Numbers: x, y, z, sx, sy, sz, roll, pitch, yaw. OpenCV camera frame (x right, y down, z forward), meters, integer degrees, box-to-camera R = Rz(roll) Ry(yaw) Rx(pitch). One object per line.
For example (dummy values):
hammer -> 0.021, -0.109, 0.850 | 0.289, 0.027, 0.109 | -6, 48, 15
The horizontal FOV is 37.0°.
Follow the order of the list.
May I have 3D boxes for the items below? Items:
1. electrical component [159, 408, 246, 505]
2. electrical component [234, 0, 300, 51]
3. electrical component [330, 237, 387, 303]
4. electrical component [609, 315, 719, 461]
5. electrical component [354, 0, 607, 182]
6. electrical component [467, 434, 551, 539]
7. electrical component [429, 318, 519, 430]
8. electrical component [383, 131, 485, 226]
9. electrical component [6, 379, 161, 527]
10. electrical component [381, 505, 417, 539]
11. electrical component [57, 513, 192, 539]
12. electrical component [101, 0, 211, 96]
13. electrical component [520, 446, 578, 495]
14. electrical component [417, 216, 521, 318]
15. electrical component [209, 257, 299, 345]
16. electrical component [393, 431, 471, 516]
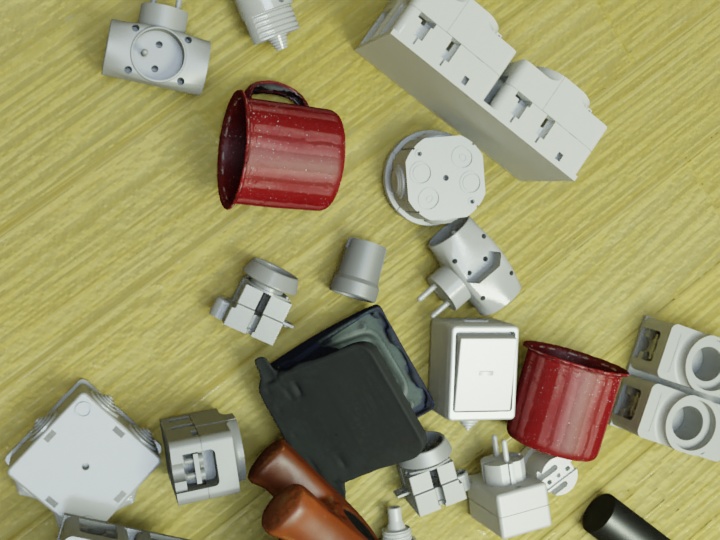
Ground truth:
electrical component -> -0.122, 0.144, 0.843 | 0.056, 0.089, 0.050 | -9, 97, -14
electrical component -> -0.077, -0.213, 0.851 | 0.043, 0.043, 0.081 | -23, 100, -12
electrical component -> 0.000, 0.000, 0.891 | 0.040, 0.040, 0.046 | 18, 84, -16
electrical component -> 0.336, 0.122, 0.981 | 0.186, 0.060, 0.105 | 19, 90, -16
electrical component -> 0.098, -0.151, 0.871 | 0.186, 0.105, 0.060 | 36, 85, -15
electrical component -> 0.124, 0.180, 0.924 | 0.047, 0.066, 0.076 | -11, 98, -18
electrical component -> 0.097, 0.091, 0.913 | 0.062, 0.061, 0.096 | 1, 94, -15
electrical component -> 0.063, -0.077, 0.896 | 0.080, 0.051, 0.080 | -1, 95, -15
electrical component -> -0.215, 0.148, 0.839 | 0.100, 0.048, 0.099 | 45, 82, -13
electrical component -> 0.032, 0.233, 0.921 | 0.035, 0.035, 0.061 | -7, 93, -15
electrical component -> -0.193, 0.289, 0.799 | 0.105, 0.060, 0.186 | 16, 90, -16
electrical component -> -0.154, -0.182, 0.832 | 0.077, 0.044, 0.079 | 10, 91, -16
electrical component -> 0.166, 0.175, 0.946 | 0.040, 0.046, 0.040 | -1, 95, -15
electrical component -> 0.084, 0.008, 0.912 | 0.079, 0.043, 0.077 | -40, 103, -9
electrical component -> -0.080, 0.023, 0.868 | 0.066, 0.048, 0.055 | 25, 95, -16
electrical component -> 0.058, 0.171, 0.918 | 0.066, 0.048, 0.055 | -19, 107, -13
